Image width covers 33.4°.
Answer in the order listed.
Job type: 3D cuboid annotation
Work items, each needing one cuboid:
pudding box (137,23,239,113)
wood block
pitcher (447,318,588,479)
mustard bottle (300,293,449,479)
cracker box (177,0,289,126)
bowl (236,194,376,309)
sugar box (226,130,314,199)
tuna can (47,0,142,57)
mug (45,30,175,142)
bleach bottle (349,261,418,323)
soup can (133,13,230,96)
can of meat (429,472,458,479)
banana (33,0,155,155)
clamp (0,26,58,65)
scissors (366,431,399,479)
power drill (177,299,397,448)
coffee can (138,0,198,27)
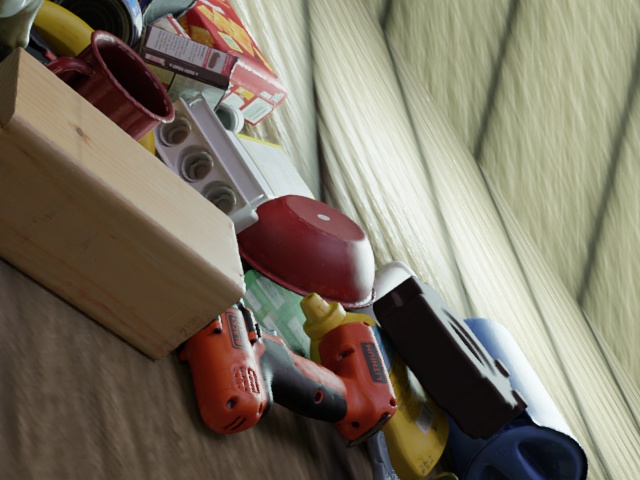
[{"bbox_3d":[-0.133,-0.156,1.014,0.090,0.039,0.114,18,-12,-13],"label":"pudding box"},{"bbox_3d":[-0.154,-0.019,0.723,0.205,0.090,0.091,41,20,-35],"label":"wood block"},{"bbox_3d":[0.198,0.201,1.197,0.145,0.149,0.243,28,21,-20],"label":"pitcher"},{"bbox_3d":[0.043,0.126,0.981,0.191,0.058,0.096,54,36,-16],"label":"mustard bottle"},{"bbox_3d":[-0.143,-0.255,1.295,0.214,0.072,0.164,58,17,23],"label":"cracker box"},{"bbox_3d":[-0.007,0.001,1.043,0.162,0.055,0.162,24,18,-9],"label":"bowl"},{"bbox_3d":[-0.073,-0.065,1.133,0.093,0.048,0.176,57,20,16],"label":"sugar box"},{"bbox_3d":[-0.207,-0.198,0.968,0.086,0.086,0.033,47,19,-18],"label":"tuna can"},{"bbox_3d":[-0.183,-0.110,0.849,0.093,0.082,0.117,59,17,23],"label":"mug"},{"bbox_3d":[0.066,0.094,1.151,0.102,0.068,0.250,52,18,3],"label":"bleach bottle"},{"bbox_3d":[-0.150,-0.175,1.111,0.102,0.069,0.068,51,16,-5],"label":"soup can"},{"bbox_3d":[0.130,0.272,0.952,0.083,0.057,0.102,44,18,-33],"label":"can of meat"},{"bbox_3d":[-0.205,-0.146,0.936,0.197,0.037,0.069,46,61,-13],"label":"banana"},{"bbox_3d":[-0.286,-0.188,0.815,0.209,0.036,0.164,44,18,-27],"label":"clamp"},{"bbox_3d":[0.057,0.188,0.916,0.096,0.016,0.202,46,31,-52],"label":"scissors"},{"bbox_3d":[-0.033,0.082,0.848,0.187,0.057,0.184,21,40,-37],"label":"power drill"},{"bbox_3d":[-0.203,-0.309,1.161,0.140,0.103,0.102,47,15,6],"label":"coffee can"}]
